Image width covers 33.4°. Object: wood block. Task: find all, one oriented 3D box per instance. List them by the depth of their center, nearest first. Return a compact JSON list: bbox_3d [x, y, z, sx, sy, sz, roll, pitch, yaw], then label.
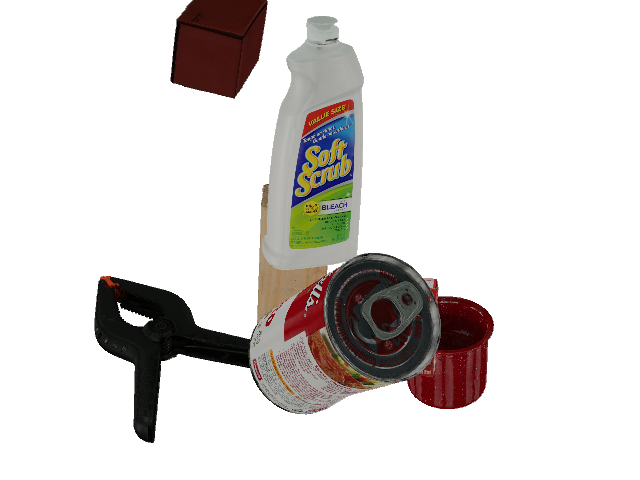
[{"bbox_3d":[-0.036,0.038,1.399,0.090,0.206,0.091,3,23,-2],"label":"wood block"}]

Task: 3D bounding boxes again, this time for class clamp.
[{"bbox_3d":[-0.137,0.092,0.995,0.164,0.036,0.210,-17,40,-30],"label":"clamp"}]

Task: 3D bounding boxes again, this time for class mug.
[{"bbox_3d":[0.135,0.110,1.090,0.093,0.081,0.117,17,39,29],"label":"mug"}]

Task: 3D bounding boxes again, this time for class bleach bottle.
[{"bbox_3d":[-0.008,-0.097,1.068,0.102,0.251,0.068,-7,28,-15],"label":"bleach bottle"}]

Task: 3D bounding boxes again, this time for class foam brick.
[{"bbox_3d":[-0.077,-0.152,0.811,0.053,0.051,0.078,14,34,5],"label":"foam brick"}]

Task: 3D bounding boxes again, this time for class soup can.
[{"bbox_3d":[0.010,0.054,0.582,0.068,0.068,0.102,0,-18,-28],"label":"soup can"}]

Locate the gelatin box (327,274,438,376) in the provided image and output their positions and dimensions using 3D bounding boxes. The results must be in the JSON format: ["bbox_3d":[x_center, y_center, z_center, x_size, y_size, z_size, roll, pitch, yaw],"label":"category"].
[{"bbox_3d":[0.046,0.066,0.834,0.089,0.073,0.030,2,16,6],"label":"gelatin box"}]
